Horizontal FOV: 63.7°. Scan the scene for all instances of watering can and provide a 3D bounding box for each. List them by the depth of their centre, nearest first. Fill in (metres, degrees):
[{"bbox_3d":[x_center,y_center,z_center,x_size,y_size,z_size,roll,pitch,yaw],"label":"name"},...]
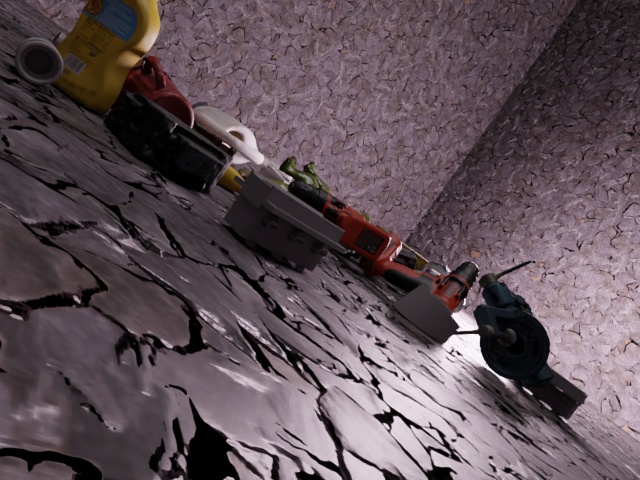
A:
[{"bbox_3d":[-0.223,-0.254,1.358,0.104,0.227,0.344,-55,-31,4],"label":"watering can"}]

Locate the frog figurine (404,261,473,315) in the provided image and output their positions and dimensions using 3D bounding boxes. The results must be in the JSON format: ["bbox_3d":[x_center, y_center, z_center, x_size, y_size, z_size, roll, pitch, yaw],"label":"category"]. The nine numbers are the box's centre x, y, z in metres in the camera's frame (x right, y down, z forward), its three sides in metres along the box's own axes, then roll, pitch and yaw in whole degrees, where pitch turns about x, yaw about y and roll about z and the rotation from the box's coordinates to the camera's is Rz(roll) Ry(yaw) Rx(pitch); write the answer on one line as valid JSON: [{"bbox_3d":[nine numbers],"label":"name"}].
[{"bbox_3d":[0.251,0.123,1.173,0.161,0.139,0.120,-20,-34,-41],"label":"frog figurine"}]

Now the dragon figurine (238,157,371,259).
[{"bbox_3d":[0.003,-0.056,1.110,0.245,0.411,0.120,44,-69,18],"label":"dragon figurine"}]
